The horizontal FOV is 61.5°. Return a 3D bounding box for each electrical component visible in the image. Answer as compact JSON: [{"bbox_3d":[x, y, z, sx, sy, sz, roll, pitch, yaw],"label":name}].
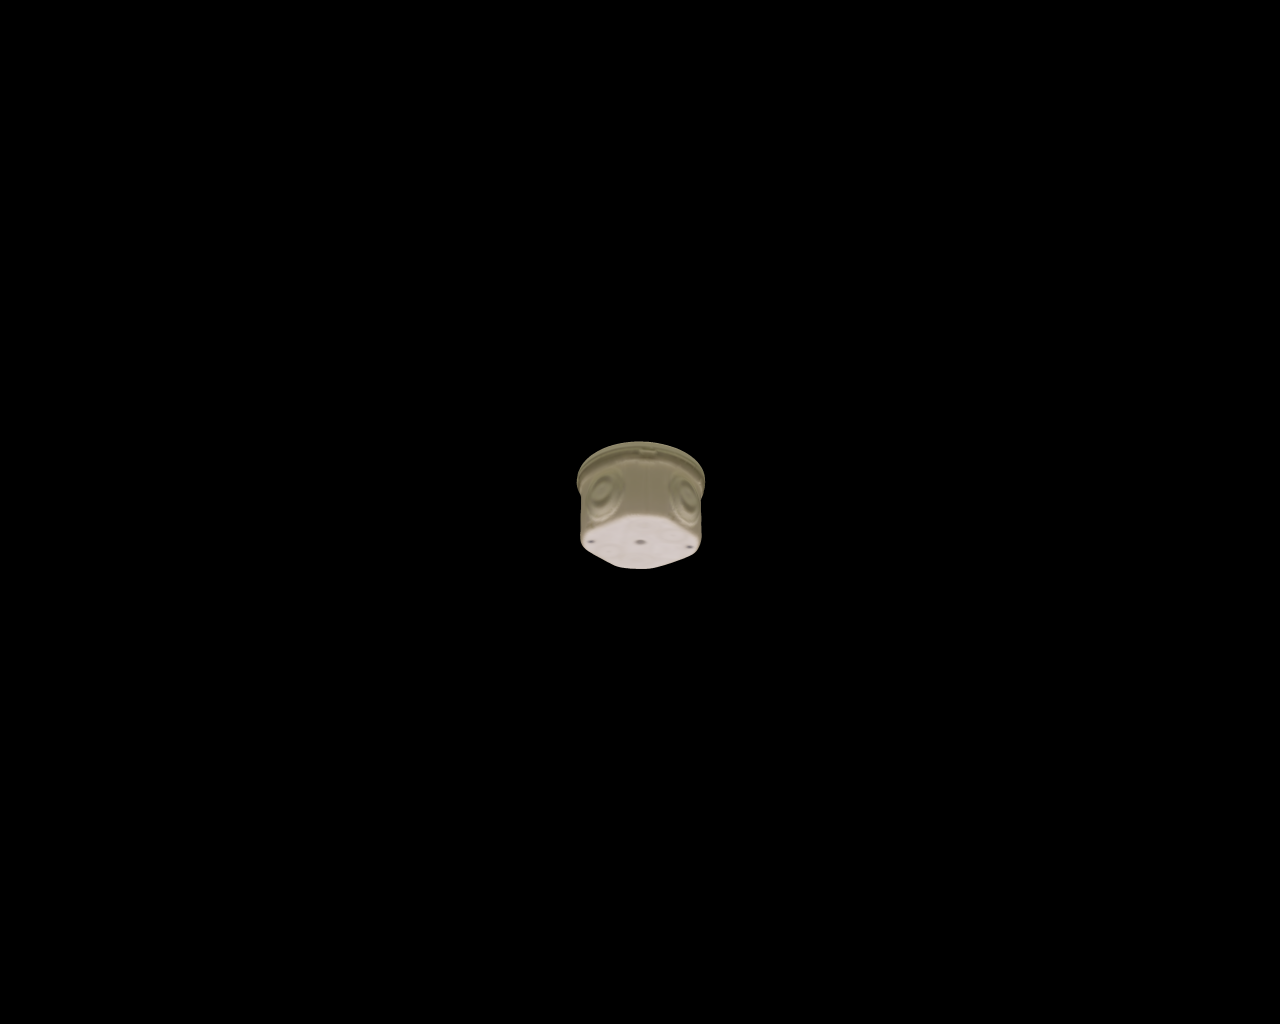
[{"bbox_3d":[0.001,-0.003,0.650,0.080,0.051,0.080,0,-30,0],"label":"electrical component"}]
